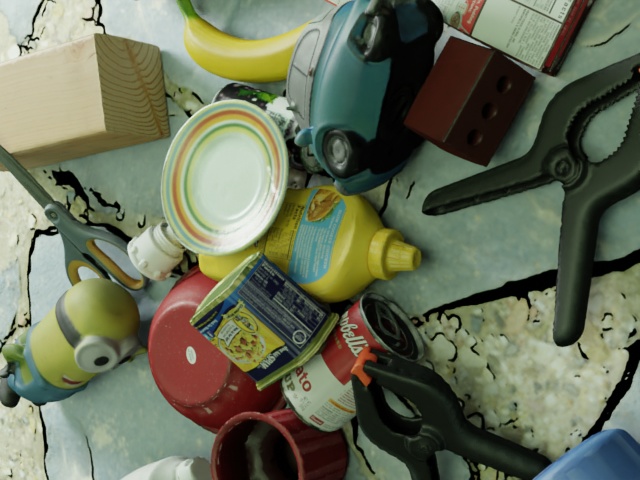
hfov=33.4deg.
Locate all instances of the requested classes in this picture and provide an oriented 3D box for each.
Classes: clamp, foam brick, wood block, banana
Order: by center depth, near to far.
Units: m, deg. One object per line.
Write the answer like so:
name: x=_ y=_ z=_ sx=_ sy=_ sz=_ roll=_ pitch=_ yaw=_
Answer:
clamp: x=0.174 y=-0.051 z=0.776 sx=0.165 sy=0.036 sz=0.210 roll=40 pitch=109 yaw=32
foam brick: x=0.110 y=-0.102 z=0.791 sx=0.051 sy=0.052 sz=0.078 roll=35 pitch=99 yaw=49
clamp: x=0.079 y=0.157 z=0.812 sx=0.171 sy=0.039 sz=0.120 roll=41 pitch=113 yaw=-2
banana: x=-0.052 y=-0.167 z=0.908 sx=0.198 sy=0.037 sz=0.069 roll=12 pitch=120 yaw=35
wood block: x=-0.254 y=-0.126 z=1.017 sx=0.206 sy=0.090 sz=0.091 roll=-9 pitch=87 yaw=32

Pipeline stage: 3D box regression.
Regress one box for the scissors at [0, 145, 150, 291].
scissors: x=-0.251 y=-0.009 z=1.013 sx=0.201 sy=0.016 sz=0.096 roll=37 pitch=127 yaw=-3

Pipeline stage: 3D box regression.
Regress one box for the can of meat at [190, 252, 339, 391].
can of meat: x=-0.048 y=0.064 z=0.853 sx=0.084 sy=0.057 sz=0.102 roll=42 pitch=143 yaw=-7

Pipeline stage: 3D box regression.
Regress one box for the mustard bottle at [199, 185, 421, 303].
mustard bottle: x=-0.006 y=0.001 z=0.877 sx=0.192 sy=0.058 sz=0.096 roll=9 pitch=76 yaw=32

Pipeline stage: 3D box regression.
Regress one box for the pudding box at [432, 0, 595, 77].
pudding box: x=0.144 y=-0.185 z=0.791 sx=0.114 sy=0.039 sz=0.090 roll=33 pitch=108 yaw=26

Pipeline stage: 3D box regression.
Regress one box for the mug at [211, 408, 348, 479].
mug: x=-0.021 y=0.189 z=0.880 sx=0.117 sy=0.081 sz=0.093 roll=36 pitch=110 yaw=27

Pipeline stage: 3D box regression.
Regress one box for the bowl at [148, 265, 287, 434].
bowl: x=-0.099 y=0.098 z=0.945 sx=0.162 sy=0.055 sz=0.162 roll=1 pitch=93 yaw=32

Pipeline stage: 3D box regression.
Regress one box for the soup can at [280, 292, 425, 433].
soup can: x=0.025 y=0.100 z=0.856 sx=0.102 sy=0.068 sz=0.068 roll=-44 pitch=69 yaw=25

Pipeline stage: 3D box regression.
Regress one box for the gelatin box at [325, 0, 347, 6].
gelatin box: x=0.016 y=-0.234 z=0.877 sx=0.089 sy=0.030 sz=0.073 roll=34 pitch=111 yaw=27

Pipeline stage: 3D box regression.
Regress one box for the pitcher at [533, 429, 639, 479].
pitcher: x=0.224 y=0.253 z=0.692 sx=0.145 sy=0.149 sz=0.243 roll=-49 pitch=64 yaw=25

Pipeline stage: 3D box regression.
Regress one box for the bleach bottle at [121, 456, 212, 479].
bleach bottle: x=-0.199 y=0.258 z=0.983 sx=0.251 sy=0.102 sz=0.068 roll=-31 pitch=82 yaw=30
